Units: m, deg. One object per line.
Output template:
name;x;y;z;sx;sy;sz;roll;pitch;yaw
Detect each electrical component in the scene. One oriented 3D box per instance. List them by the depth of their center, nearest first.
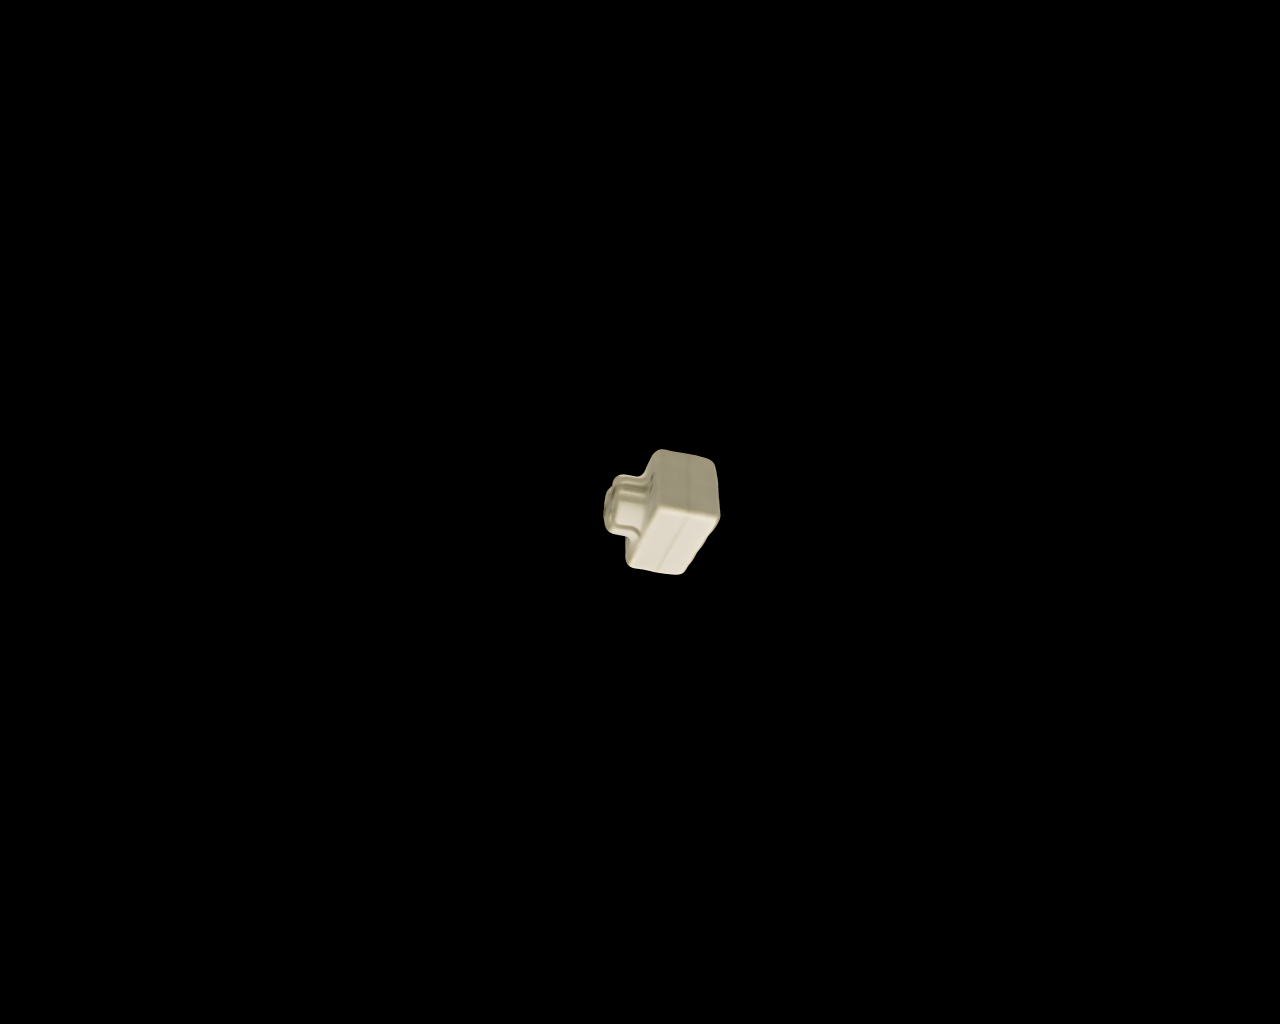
electrical component;0.001;-0.003;0.650;0.077;0.047;0.065;11;-39;-14
